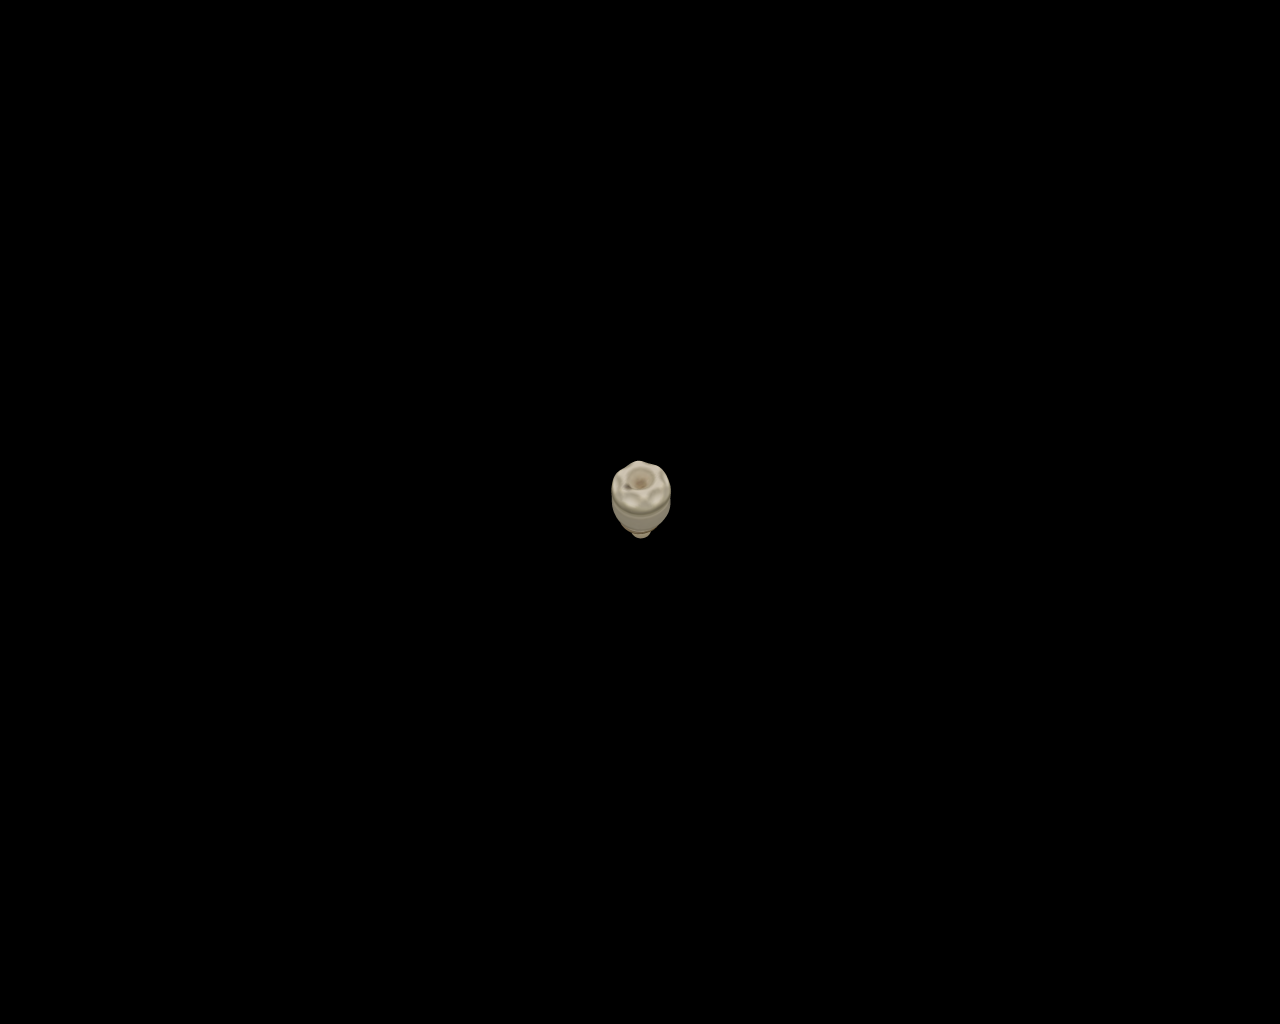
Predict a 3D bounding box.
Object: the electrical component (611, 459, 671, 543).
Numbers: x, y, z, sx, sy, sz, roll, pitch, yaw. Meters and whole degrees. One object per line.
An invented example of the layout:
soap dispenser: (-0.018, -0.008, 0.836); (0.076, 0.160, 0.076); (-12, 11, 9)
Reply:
electrical component: (0.001, -0.003, 0.650); (0.035, 0.035, 0.061); (0, -35, 0)
